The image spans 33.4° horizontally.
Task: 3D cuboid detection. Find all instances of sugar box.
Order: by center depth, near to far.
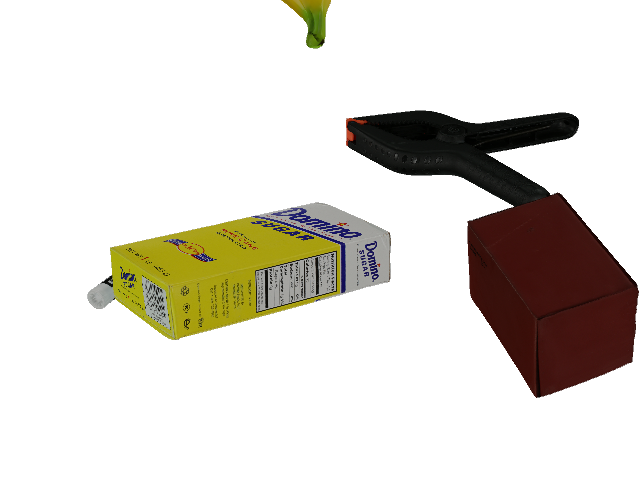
[{"bbox_3d":[-0.047,0.016,0.748,0.175,0.048,0.093,-17,25,-31],"label":"sugar box"}]

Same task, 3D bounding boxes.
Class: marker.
[{"bbox_3d":[-0.169,0.027,0.973,0.020,0.020,0.121,0,24,29],"label":"marker"}]

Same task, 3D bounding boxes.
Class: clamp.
[{"bbox_3d":[0.127,-0.088,0.964,0.210,0.036,0.164,14,35,23],"label":"clamp"}]

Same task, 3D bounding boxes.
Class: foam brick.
[{"bbox_3d":[0.108,0.024,0.507,0.051,0.053,0.078,-16,41,-9],"label":"foam brick"}]

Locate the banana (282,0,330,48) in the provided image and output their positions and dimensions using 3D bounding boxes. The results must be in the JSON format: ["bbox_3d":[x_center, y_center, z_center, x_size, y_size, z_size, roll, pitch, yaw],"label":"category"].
[{"bbox_3d":[-0.064,-0.172,0.666,0.198,0.069,0.037,20,-34,31],"label":"banana"}]
